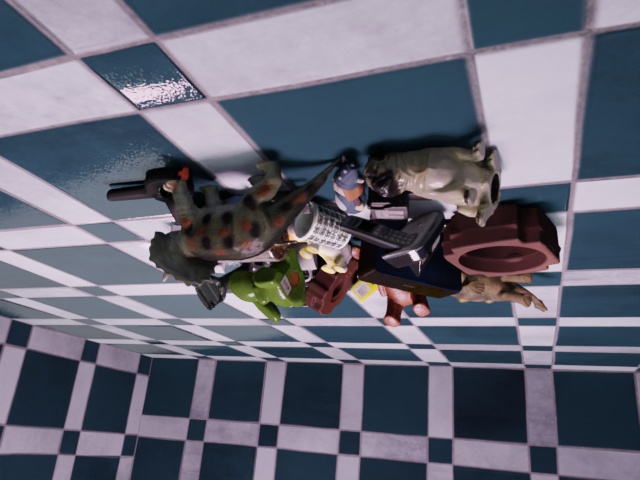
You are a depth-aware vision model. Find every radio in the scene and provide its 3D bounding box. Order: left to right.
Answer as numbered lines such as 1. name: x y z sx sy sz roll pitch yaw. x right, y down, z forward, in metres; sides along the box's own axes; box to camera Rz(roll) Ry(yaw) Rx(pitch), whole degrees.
1. radio: 0.197 0.040 1.163 0.229 0.131 0.073 15 158 -25

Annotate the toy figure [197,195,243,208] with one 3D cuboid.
1. toy figure: -0.196 -0.046 1.099 0.180 0.082 0.089 -15 -167 26

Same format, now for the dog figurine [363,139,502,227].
1. dog figurine: 0.186 -0.097 0.883 0.191 0.121 0.172 8 161 36

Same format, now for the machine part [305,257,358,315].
1. machine part: 0.033 0.103 1.311 0.056 0.179 0.179 33 168 20

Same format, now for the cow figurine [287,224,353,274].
1. cow figurine: -0.002 -0.004 1.172 0.167 0.098 0.068 36 154 -21

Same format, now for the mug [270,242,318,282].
1. mug: -0.063 0.047 1.253 0.107 0.109 0.081 -8 174 8

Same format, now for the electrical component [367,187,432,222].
1. electrical component: 0.150 -0.067 1.011 0.119 0.048 0.074 3 160 9

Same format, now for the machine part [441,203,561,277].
1. machine part: 0.368 0.004 1.094 0.202 0.087 0.200 -13 153 36

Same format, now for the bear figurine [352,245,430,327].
1. bear figurine: 0.158 0.086 1.233 0.120 0.132 0.195 -26 124 29

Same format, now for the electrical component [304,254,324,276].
1. electrical component: -0.034 0.055 1.362 0.115 0.058 0.134 3 159 12

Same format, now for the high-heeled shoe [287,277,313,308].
1. high-heeled shoe: -0.017 0.131 1.371 0.145 0.086 0.248 1 172 -4

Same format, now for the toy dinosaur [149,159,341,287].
1. toy dinosaur: -0.150 -0.025 0.954 0.405 0.192 0.131 -10 174 22

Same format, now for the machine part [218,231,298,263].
1. machine part: -0.153 0.009 1.137 0.243 0.079 0.079 -4 158 32

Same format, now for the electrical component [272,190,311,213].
1. electrical component: -0.062 -0.068 1.032 0.102 0.045 0.078 -5 -160 13

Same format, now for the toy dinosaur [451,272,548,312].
1. toy dinosaur: 0.349 0.099 1.329 0.471 0.105 0.198 21 161 -10

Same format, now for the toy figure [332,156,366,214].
1. toy figure: 0.053 -0.090 0.944 0.064 0.058 0.154 26 168 17

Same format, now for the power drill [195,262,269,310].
1. power drill: -0.209 0.097 1.363 0.207 0.086 0.232 -24 172 -40

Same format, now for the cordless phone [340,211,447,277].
1. cordless phone: 0.143 -0.020 1.068 0.184 0.146 0.088 23 134 19

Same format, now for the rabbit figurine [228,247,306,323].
1. rabbit figurine: -0.119 0.099 1.199 0.170 0.121 0.158 -6 133 32
